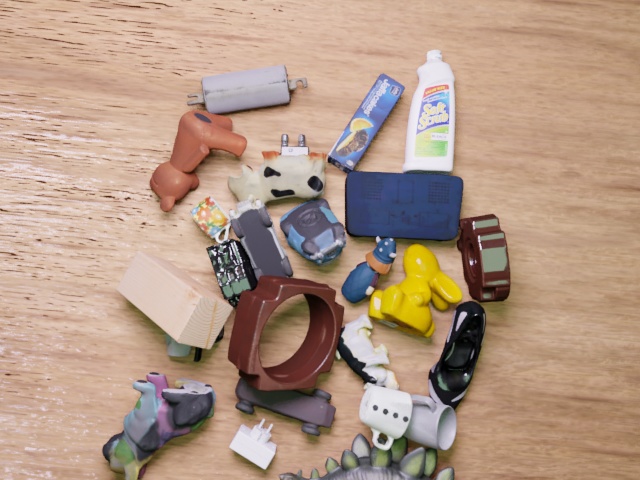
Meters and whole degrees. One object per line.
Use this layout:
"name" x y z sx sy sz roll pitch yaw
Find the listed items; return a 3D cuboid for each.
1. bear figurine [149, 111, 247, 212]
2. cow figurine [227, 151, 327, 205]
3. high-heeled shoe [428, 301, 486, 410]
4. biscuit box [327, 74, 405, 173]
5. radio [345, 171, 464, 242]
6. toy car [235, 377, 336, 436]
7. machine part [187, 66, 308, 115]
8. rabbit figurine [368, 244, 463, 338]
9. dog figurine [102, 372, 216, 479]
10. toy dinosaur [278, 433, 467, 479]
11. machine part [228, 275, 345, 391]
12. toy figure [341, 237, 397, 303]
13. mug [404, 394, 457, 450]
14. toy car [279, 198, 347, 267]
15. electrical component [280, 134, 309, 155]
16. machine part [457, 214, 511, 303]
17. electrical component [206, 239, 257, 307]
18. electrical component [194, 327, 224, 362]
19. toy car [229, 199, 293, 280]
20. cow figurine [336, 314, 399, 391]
"bear figurine" -0.250 -0.151 1.064 0.132 0.120 0.195 8 119 -40
"cow figurine" -0.085 -0.112 1.057 0.195 0.085 0.127 0 94 4
"high-heeled shoe" 0.268 0.238 1.023 0.086 0.145 0.248 9 86 0
"biscuit box" 0.092 -0.233 1.084 0.059 0.063 0.202 32 88 0
"radio" 0.163 -0.066 1.073 0.230 0.073 0.131 3 89 1
"toy car" -0.069 0.319 1.063 0.202 0.053 0.089 18 67 -1
"machine part" -0.146 -0.301 1.078 0.243 0.079 0.079 -10 88 -1
"rabbit figurine" 0.193 0.093 1.048 0.162 0.122 0.173 18 69 -1
"dog figurine" -0.313 0.375 1.036 0.192 0.108 0.219 14 92 -3
"toy dinosaur" 0.153 0.485 1.035 0.472 0.105 0.198 13 84 -4
"machine part" -0.062 0.172 1.003 0.201 0.087 0.201 9 96 -39
"toy figure" 0.101 0.056 1.055 0.064 0.058 0.154 42 110 7
"mug" 0.193 0.343 1.031 0.081 0.107 0.109 -49 123 -40
"toy car" -0.002 -0.003 1.049 0.109 0.162 0.102 -33 132 -9
"electrical component" -0.054 -0.170 1.100 0.063 0.021 0.094 0 89 0
"machine part" 0.310 0.035 1.023 0.056 0.179 0.179 -7 88 2
"electrical component" -0.162 0.067 1.043 0.058 0.115 0.134 -22 88 4
"electrical component" -0.218 0.180 1.057 0.048 0.075 0.119 5 83 0
"toy car" -0.111 0.012 1.042 0.073 0.056 0.201 -22 116 0
"cow figurine" 0.088 0.237 1.060 0.098 0.068 0.167 -26 85 3
